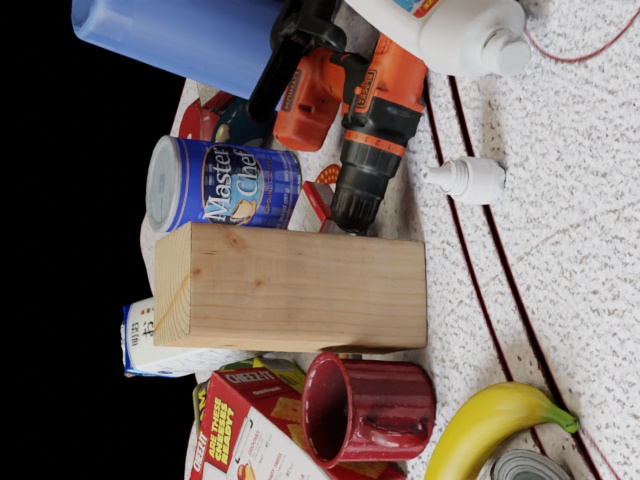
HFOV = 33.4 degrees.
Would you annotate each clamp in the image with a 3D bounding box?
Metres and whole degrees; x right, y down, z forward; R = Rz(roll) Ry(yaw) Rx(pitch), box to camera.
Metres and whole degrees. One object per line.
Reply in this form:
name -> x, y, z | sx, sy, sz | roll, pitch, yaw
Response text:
clamp -> -0.025, -0.179, 0.978 | 0.120, 0.039, 0.171 | -38, 27, 21

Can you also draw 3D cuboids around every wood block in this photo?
wood block -> -0.024, 0.044, 0.875 | 0.091, 0.205, 0.090 | -21, 67, 62

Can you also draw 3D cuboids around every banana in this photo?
banana -> 0.110, 0.158, 0.766 | 0.198, 0.037, 0.069 | 119, 147, -41

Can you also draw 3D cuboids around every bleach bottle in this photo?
bleach bottle -> 0.089, -0.196, 0.833 | 0.102, 0.068, 0.251 | -36, 42, -2

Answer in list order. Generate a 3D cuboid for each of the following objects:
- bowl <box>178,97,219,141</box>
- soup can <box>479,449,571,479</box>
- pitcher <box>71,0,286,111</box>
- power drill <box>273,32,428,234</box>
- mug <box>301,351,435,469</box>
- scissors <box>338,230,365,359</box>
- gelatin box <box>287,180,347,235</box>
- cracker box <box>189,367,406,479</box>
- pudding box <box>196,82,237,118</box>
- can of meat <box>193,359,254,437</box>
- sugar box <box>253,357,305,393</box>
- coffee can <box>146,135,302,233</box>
bowl -> -0.138, -0.121, 1.327 | 0.162, 0.055, 0.162 | 5, 90, 65
soup can -> 0.119, 0.193, 0.705 | 0.102, 0.068, 0.068 | -61, 34, 39
pitcher -> -0.116, -0.230, 1.081 | 0.145, 0.242, 0.149 | 36, 110, 59
power drill -> 0.023, -0.107, 0.958 | 0.188, 0.057, 0.184 | 24, 95, 62
mug -> 0.044, 0.140, 0.857 | 0.117, 0.081, 0.093 | -161, 77, -65
scissors -> 0.022, 0.069, 0.996 | 0.096, 0.016, 0.202 | 139, 136, -63
gelatin box -> -0.007, 0.001, 0.983 | 0.073, 0.030, 0.089 | -117, 43, -57
cracker box -> -0.031, 0.233, 0.960 | 0.214, 0.071, 0.164 | 32, 114, 47
pudding box -> -0.107, -0.215, 1.265 | 0.090, 0.039, 0.113 | -35, 52, 28
can of meat -> -0.097, 0.191, 1.180 | 0.084, 0.057, 0.102 | -45, 46, 51
sugar box -> -0.049, 0.217, 1.084 | 0.093, 0.048, 0.176 | 36, 117, 61
coffee can -> -0.104, -0.053, 1.140 | 0.103, 0.140, 0.103 | -175, 90, -65
